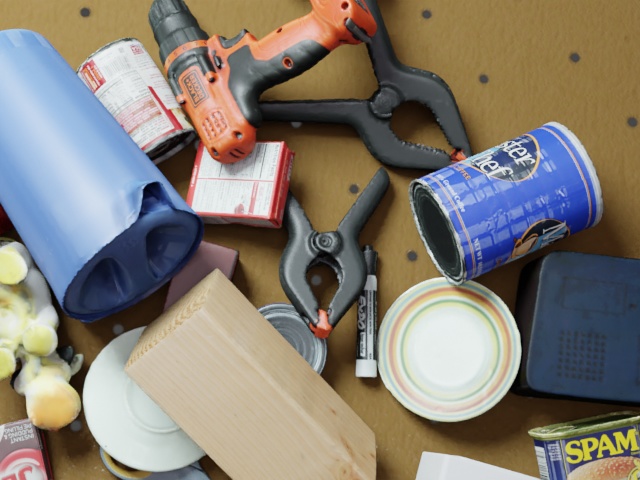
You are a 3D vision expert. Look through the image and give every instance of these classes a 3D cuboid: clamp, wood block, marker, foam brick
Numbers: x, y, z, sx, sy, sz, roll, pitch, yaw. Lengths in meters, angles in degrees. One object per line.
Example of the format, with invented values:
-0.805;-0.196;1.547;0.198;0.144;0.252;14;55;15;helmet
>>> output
-0.006;0.001;0.961;0.120;0.039;0.171;8;64;5;clamp
-0.053;0.137;0.891;0.091;0.090;0.206;-40;103;15;wood block
0.048;-0.124;0.983;0.210;0.036;0.165;42;100;-10;clamp
0.043;0.065;0.978;0.020;0.020;0.121;2;82;-4;marker
-0.107;0.042;0.954;0.051;0.053;0.078;16;81;-2;foam brick

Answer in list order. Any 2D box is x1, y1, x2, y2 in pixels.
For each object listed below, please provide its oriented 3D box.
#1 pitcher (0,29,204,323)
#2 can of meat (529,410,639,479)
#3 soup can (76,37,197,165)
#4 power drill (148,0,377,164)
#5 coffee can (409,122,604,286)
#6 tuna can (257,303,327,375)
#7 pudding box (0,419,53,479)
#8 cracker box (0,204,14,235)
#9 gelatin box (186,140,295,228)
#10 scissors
-0.221;-0.054;0.908;0.149;0.145;0.243;-40;70;3;pitcher
0.246;0.204;0.954;0.102;0.057;0.084;-9;86;-11;can of meat
-0.166;-0.122;0.963;0.068;0.068;0.102;-31;86;-8;soup can
-0.056;-0.185;0.942;0.188;0.057;0.184;-35;67;18;power drill
0.165;-0.033;0.953;0.140;0.103;0.103;-23;85;-10;coffee can
-0.036;0.100;0.961;0.086;0.034;0.086;1;83;-5;tuna can
-0.290;0.211;0.925;0.113;0.039;0.090;-14;85;-5;pudding box
-0.374;0.008;0.883;0.213;0.164;0.072;-34;84;-8;cracker box
-0.072;-0.051;0.960;0.089;0.030;0.073;4;74;22;gelatin box
-0.122;0.226;0.946;0.096;0.016;0.202;-28;85;-9;scissors
